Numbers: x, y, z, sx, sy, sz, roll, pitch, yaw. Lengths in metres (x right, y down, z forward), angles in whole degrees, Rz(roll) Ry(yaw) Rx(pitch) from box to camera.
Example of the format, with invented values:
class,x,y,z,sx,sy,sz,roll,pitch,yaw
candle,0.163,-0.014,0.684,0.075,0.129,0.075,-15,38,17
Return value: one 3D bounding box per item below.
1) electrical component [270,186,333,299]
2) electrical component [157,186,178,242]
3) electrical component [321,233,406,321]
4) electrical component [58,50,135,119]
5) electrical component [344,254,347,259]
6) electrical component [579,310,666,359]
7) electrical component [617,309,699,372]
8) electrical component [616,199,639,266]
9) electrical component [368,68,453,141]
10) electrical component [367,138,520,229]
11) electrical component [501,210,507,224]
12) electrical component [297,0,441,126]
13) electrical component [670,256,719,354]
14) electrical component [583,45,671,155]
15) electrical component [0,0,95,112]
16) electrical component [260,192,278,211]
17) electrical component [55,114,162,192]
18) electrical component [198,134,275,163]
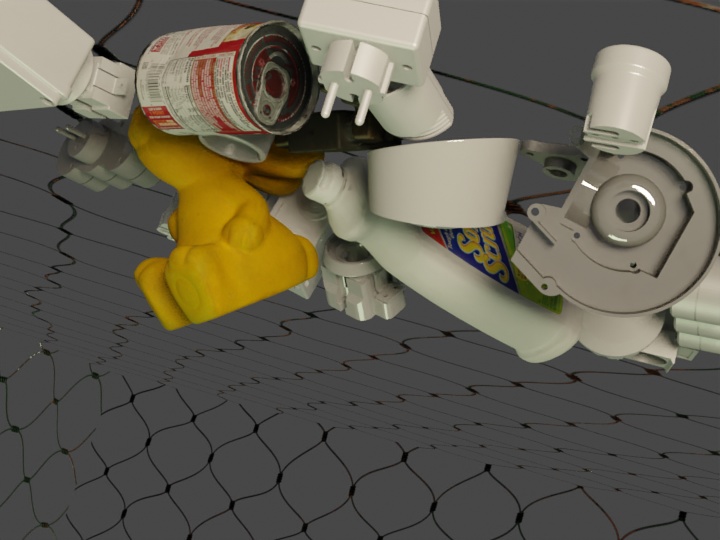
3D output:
class,x,y,z,sx,sy,sz,roll,pitch,yaw
electrical component,-0.048,-0.029,0.925,0.048,0.099,0.099,28,168,11
electrical component,-0.157,-0.058,1.024,0.058,0.057,0.078,21,166,-17
electrical component,0.000,0.000,0.899,0.078,0.058,0.057,26,142,35
electrical component,-0.200,-0.137,0.785,0.066,0.048,0.055,7,171,36
electrical component,0.009,0.001,1.092,0.043,0.043,0.062,6,163,39
electrical component,0.216,0.036,0.907,0.080,0.080,0.051,13,171,16
electrical component,0.258,0.051,0.948,0.081,0.063,0.042,14,167,11
electrical component,0.191,-0.024,0.743,0.057,0.058,0.078,16,167,-10
electrical component,0.027,-0.104,0.648,0.043,0.043,0.081,10,165,25
electrical component,0.053,-0.062,0.712,0.099,0.064,0.099,5,-167,-1
electrical component,0.090,-0.050,0.808,0.035,0.035,0.061,5,164,42
electrical component,0.001,-0.113,0.570,0.066,0.076,0.047,14,166,11
electrical component,0.290,0.030,0.848,0.074,0.052,0.138,11,165,23
electrical component,0.139,-0.089,0.566,0.040,0.046,0.040,16,167,4
electrical component,-0.255,-0.159,0.719,0.109,0.056,0.109,4,154,42
electrical component,-0.100,-0.039,0.988,0.057,0.078,0.113,18,167,7
electrical component,-0.225,-0.106,0.922,0.074,0.052,0.138,27,163,-38
electrical component,-0.084,-0.107,0.760,0.055,0.047,0.055,16,167,4
